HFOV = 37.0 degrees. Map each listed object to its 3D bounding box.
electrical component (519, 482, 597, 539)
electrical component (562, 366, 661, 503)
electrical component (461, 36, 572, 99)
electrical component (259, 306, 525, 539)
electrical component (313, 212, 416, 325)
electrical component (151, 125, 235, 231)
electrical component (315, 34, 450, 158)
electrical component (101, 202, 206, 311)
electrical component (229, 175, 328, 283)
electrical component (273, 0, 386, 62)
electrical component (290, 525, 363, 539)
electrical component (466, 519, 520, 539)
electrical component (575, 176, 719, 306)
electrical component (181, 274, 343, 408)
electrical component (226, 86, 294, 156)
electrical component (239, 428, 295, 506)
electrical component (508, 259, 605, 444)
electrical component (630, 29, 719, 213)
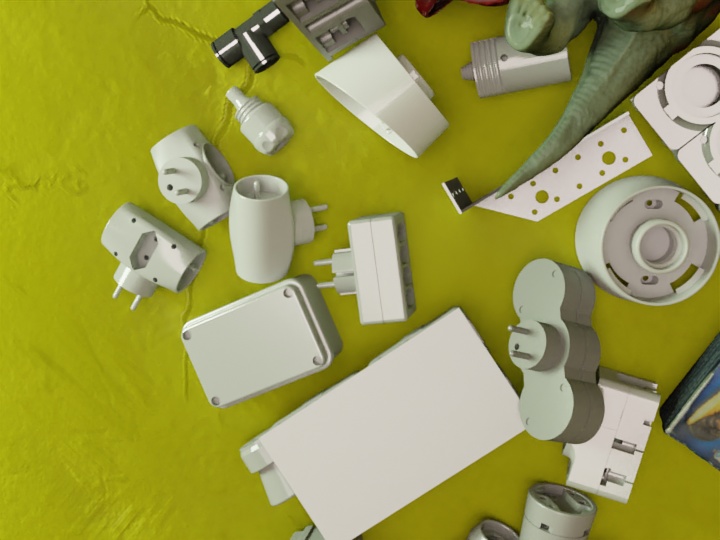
[{"bbox_3d":[0.156,0.203,0.857,0.055,0.055,0.047,14,104,10],"label":"electrical component"},{"bbox_3d":[0.192,0.126,0.839,0.056,0.050,0.089,16,101,9],"label":"electrical component"},{"bbox_3d":[0.117,-0.158,0.819,0.081,0.043,0.043,-9,96,14],"label":"electrical component"},{"bbox_3d":[0.030,0.122,0.857,0.186,0.060,0.105,-33,90,5],"label":"electrical component"},{"bbox_3d":[0.000,0.000,0.865,0.076,0.047,0.083,-6,97,13],"label":"electrical component"},{"bbox_3d":[-0.138,-0.073,0.868,0.044,0.079,0.077,-31,90,15],"label":"electrical component"},{"bbox_3d":[0.020,-0.129,0.818,0.064,0.099,0.099,-39,88,8],"label":"electrical component"},{"bbox_3d":[-0.182,-0.004,0.906,0.077,0.043,0.079,33,103,6],"label":"electrical component"},{"bbox_3d":[-0.062,-0.036,0.869,0.079,0.043,0.077,-12,125,-22],"label":"electrical component"},{"bbox_3d":[-0.049,-0.261,0.780,0.060,0.105,0.186,-27,71,12],"label":"electrical component"},{"bbox_3d":[-0.031,0.261,0.875,0.057,0.113,0.078,-9,96,11],"label":"electrical component"},{"bbox_3d":[0.103,0.238,0.878,0.066,0.048,0.055,29,110,7],"label":"electrical component"},{"bbox_3d":[0.220,-0.021,0.818,0.099,0.064,0.099,0,98,-1],"label":"electrical component"},{"bbox_3d":[-0.081,0.058,0.886,0.113,0.057,0.078,-23,93,14],"label":"electrical component"},{"bbox_3d":[-0.084,-0.124,0.873,0.035,0.035,0.061,-45,84,14],"label":"electrical component"},{"bbox_3d":[-0.070,0.163,0.905,0.045,0.045,0.055,-33,90,15],"label":"electrical component"},{"bbox_3d":[0.137,0.058,0.804,0.052,0.074,0.138,-21,63,47],"label":"electrical component"},{"bbox_3d":[0.280,-0.094,0.782,0.089,0.062,0.150,-39,88,15],"label":"electrical component"}]
